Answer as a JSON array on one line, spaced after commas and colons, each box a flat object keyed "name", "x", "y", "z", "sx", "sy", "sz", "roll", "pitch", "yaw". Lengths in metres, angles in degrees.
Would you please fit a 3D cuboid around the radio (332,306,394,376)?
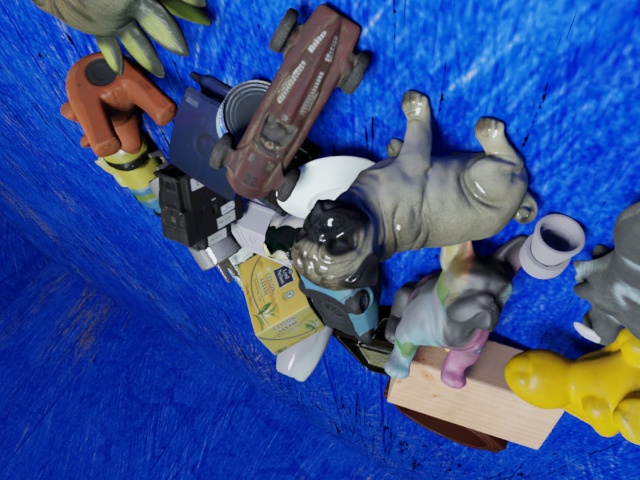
[{"name": "radio", "x": 0.132, "y": 0.177, "z": 0.909, "sx": 0.131, "sy": 0.073, "sz": 0.230, "roll": 47, "pitch": 153, "yaw": -26}]

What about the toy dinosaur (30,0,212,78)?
[{"name": "toy dinosaur", "x": -0.198, "y": -0.254, "z": 0.504, "sx": 0.198, "sy": 0.105, "sz": 0.472, "roll": 42, "pitch": 166, "yaw": -35}]

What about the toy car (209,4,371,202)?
[{"name": "toy car", "x": -0.032, "y": -0.116, "z": 0.499, "sx": 0.089, "sy": 0.053, "sz": 0.202, "roll": 30, "pitch": 126, "yaw": -11}]

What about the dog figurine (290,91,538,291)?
[{"name": "dog figurine", "x": 0.086, "y": -0.011, "z": 0.472, "sx": 0.173, "sy": 0.190, "sz": 0.121, "roll": 24, "pitch": 154, "yaw": 19}]

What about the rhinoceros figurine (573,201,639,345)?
[{"name": "rhinoceros figurine", "x": 0.277, "y": 0.040, "z": 0.464, "sx": 0.112, "sy": 0.073, "sz": 0.190, "roll": 21, "pitch": 153, "yaw": 26}]

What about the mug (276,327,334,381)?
[{"name": "mug", "x": -0.039, "y": 0.186, "z": 0.939, "sx": 0.080, "sy": 0.107, "sz": 0.110, "roll": 32, "pitch": 162, "yaw": -29}]

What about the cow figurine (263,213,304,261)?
[{"name": "cow figurine", "x": -0.001, "y": -0.003, "z": 0.716, "sx": 0.168, "sy": 0.098, "sz": 0.068, "roll": 11, "pitch": 141, "yaw": 43}]

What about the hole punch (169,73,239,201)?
[{"name": "hole punch", "x": -0.123, "y": -0.124, "z": 0.663, "sx": 0.142, "sy": 0.092, "sz": 0.115, "roll": 34, "pitch": 153, "yaw": 9}]

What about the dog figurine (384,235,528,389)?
[{"name": "dog figurine", "x": 0.158, "y": 0.061, "z": 0.631, "sx": 0.108, "sy": 0.192, "sz": 0.219, "roll": 16, "pitch": 125, "yaw": 0}]

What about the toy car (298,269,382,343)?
[{"name": "toy car", "x": 0.047, "y": 0.072, "z": 0.784, "sx": 0.109, "sy": 0.103, "sz": 0.161, "roll": 17, "pitch": 151, "yaw": 37}]

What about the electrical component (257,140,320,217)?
[{"name": "electrical component", "x": -0.045, "y": -0.074, "z": 0.671, "sx": 0.048, "sy": 0.075, "sz": 0.119, "roll": 35, "pitch": 160, "yaw": 0}]

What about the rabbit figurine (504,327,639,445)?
[{"name": "rabbit figurine", "x": 0.299, "y": 0.154, "z": 0.599, "sx": 0.173, "sy": 0.122, "sz": 0.162, "roll": -2, "pitch": 164, "yaw": 25}]

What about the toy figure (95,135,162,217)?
[{"name": "toy figure", "x": -0.298, "y": -0.115, "z": 0.915, "sx": 0.089, "sy": 0.082, "sz": 0.180, "roll": 2, "pitch": 137, "yaw": 34}]

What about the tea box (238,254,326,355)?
[{"name": "tea box", "x": -0.067, "y": 0.090, "z": 0.879, "sx": 0.068, "sy": 0.098, "sz": 0.170, "roll": 57, "pitch": -176, "yaw": -40}]

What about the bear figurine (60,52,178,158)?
[{"name": "bear figurine", "x": -0.268, "y": -0.156, "z": 0.716, "sx": 0.132, "sy": 0.120, "sz": 0.196, "roll": 53, "pitch": 159, "yaw": 6}]

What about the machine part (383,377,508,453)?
[{"name": "machine part", "x": 0.232, "y": 0.298, "z": 0.974, "sx": 0.201, "sy": 0.087, "sz": 0.201, "roll": 43, "pitch": 154, "yaw": -26}]

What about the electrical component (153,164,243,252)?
[{"name": "electrical component", "x": -0.170, "y": -0.052, "z": 0.770, "sx": 0.058, "sy": 0.115, "sz": 0.134, "roll": 22, "pitch": 126, "yaw": 32}]

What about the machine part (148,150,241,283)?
[{"name": "machine part", "x": -0.204, "y": -0.039, "z": 0.880, "sx": 0.243, "sy": 0.079, "sz": 0.079, "roll": 59, "pitch": 152, "yaw": -8}]

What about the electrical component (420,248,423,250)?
[{"name": "electrical component", "x": 0.087, "y": -0.023, "z": 0.594, "sx": 0.102, "sy": 0.045, "sz": 0.078, "roll": 2, "pitch": 156, "yaw": 2}]
